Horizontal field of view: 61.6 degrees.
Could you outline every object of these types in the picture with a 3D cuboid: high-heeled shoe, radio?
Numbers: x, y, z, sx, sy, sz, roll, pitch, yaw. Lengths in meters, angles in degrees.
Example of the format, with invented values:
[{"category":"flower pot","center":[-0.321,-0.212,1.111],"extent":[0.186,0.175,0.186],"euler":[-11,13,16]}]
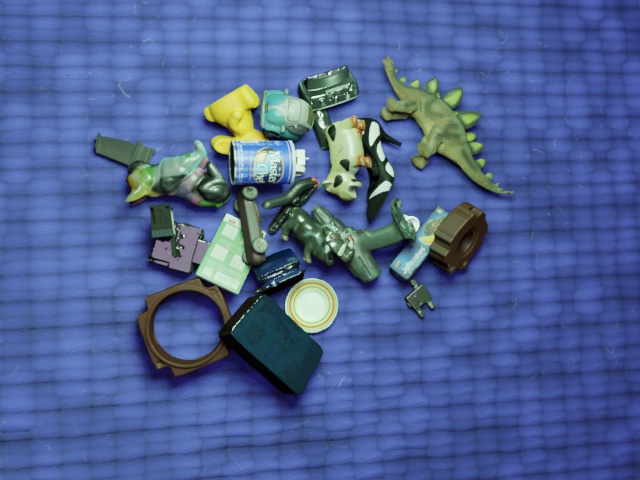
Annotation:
[{"category":"high-heeled shoe","center":[0.113,-0.182,1.337],"extent":[0.145,0.086,0.248],"euler":[20,78,-5]},{"category":"radio","center":[-0.107,0.239,1.241],"extent":[0.229,0.073,0.131],"euler":[47,58,-19]}]

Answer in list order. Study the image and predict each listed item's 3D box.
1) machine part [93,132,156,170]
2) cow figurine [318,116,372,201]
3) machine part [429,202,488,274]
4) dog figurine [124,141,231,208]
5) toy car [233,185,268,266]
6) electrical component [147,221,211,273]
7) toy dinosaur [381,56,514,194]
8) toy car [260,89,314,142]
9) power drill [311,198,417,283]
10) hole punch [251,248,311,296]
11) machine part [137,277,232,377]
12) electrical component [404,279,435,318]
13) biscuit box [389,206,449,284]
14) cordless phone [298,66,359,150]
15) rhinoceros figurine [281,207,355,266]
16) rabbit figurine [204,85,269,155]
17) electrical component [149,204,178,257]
[{"category":"machine part","center":[-0.471,-0.207,1.279],"extent":[0.139,0.039,0.084],"euler":[22,89,-7]},{"category":"cow figurine","center":[0.056,-0.190,1.306],"extent":[0.127,0.085,0.194],"euler":[-9,89,29]},{"category":"machine part","center":[0.343,-0.003,1.318],"extent":[0.056,0.179,0.179],"euler":[34,80,37]},{"category":"dog figurine","center":[-0.342,-0.123,1.256],"extent":[0.219,0.108,0.191],"euler":[-32,95,-7]},{"category":"toy car","center":[-0.161,-0.037,1.266],"extent":[0.053,0.089,0.202],"euler":[-2,66,-24]},{"category":"electrical component","center":[-0.329,0.017,1.275],"extent":[0.134,0.058,0.115],"euler":[14,87,-6]},{"category":"toy dinosaur","center":[0.312,-0.273,1.359],"extent":[0.198,0.105,0.471],"euler":[-37,96,-12]},{"category":"toy car","center":[-0.067,-0.289,1.274],"extent":[0.103,0.161,0.109],"euler":[3,83,30]},{"category":"power drill","center":[0.111,-0.022,1.289],"extent":[0.207,0.086,0.232],"euler":[-29,96,21]},{"category":"hole punch","center":[-0.102,0.071,1.277],"extent":[0.142,0.115,0.092],"euler":[-21,82,-9]},{"category":"machine part","center":[-0.307,0.200,1.252],"extent":[0.201,0.087,0.201],"euler":[-21,91,-9]},{"category":"electrical component","center":[0.247,0.146,1.362],"extent":[0.063,0.021,0.094],"euler":[-38,93,-8]},{"category":"biscuit box","center":[0.257,0.014,1.346],"extent":[0.059,0.062,0.202],"euler":[38,82,15]},{"category":"cordless phone","center":[0.036,-0.329,1.346],"extent":[0.147,0.089,0.184],"euler":[-20,101,-9]},{"category":"rhinoceros figurine","center":[-0.003,-0.004,1.274],"extent":[0.190,0.073,0.112],"euler":[37,107,18]},{"category":"rabbit figurine","center":[-0.188,-0.264,1.287],"extent":[0.162,0.122,0.173],"euler":[-36,111,-6]},{"category":"electrical component","center":[-0.351,-0.020,1.210],"extent":[0.048,0.075,0.119],"euler":[-6,90,-8]}]
